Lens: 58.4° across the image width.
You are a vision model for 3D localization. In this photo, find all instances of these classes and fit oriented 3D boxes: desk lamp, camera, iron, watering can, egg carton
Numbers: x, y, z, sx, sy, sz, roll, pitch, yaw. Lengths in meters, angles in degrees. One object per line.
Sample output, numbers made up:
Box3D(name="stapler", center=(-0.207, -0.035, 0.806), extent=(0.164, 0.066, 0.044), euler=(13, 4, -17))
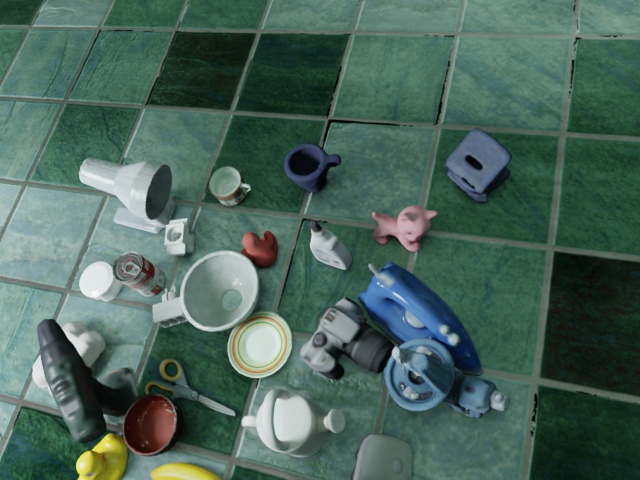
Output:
Box3D(name="desk lamp", center=(-0.393, -0.097, 1.218), extent=(0.202, 0.214, 0.118), euler=(11, 70, 19))
Box3D(name="camera", center=(0.055, 0.191, 1.032), extent=(0.136, 0.101, 0.143), euler=(31, 78, 25))
Box3D(name="iron", center=(0.180, 0.134, 1.001), extent=(0.257, 0.142, 0.119), euler=(39, 81, 26))
Box3D(name="watering can", center=(-0.047, 0.302, 0.958), extent=(0.173, 0.194, 0.100), euler=(-24, 63, 4))
Box3D(name="egg carton", center=(-0.515, 0.247, 1.179), extent=(0.107, 0.069, 0.150), euler=(23, 74, 23))

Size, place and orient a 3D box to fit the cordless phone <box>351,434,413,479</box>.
Box3D(name="cordless phone", center=(0.087, 0.377, 0.894), extent=(0.094, 0.185, 0.147), euler=(2, 67, 16))

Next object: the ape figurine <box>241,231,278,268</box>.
Box3D(name="ape figurine", center=(-0.128, 0.013, 1.166), extent=(0.078, 0.092, 0.076), euler=(-22, 63, 5))

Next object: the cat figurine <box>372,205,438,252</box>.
Box3D(name="cat figurine", center=(0.160, -0.033, 1.094), extent=(0.127, 0.118, 0.067), euler=(12, 70, 20))

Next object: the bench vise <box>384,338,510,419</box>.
Box3D(name="bench vise", center=(0.195, 0.211, 0.919), extent=(0.207, 0.220, 0.121), euler=(-3, 66, 14))

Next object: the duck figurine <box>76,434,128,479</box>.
Box3D(name="duck figurine", center=(-0.413, 0.413, 1.068), extent=(0.077, 0.086, 0.104), euler=(14, 71, 20))

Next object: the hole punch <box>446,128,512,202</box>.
Box3D(name="hole punch", center=(0.309, -0.146, 1.120), extent=(0.101, 0.091, 0.108), euler=(-41, 63, -5))

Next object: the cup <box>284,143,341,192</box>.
Box3D(name="cup", center=(-0.006, -0.145, 1.202), extent=(0.117, 0.095, 0.091), euler=(-9, 65, 11))

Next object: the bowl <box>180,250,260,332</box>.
Box3D(name="bowl", center=(-0.190, 0.109, 1.149), extent=(0.167, 0.075, 0.167), euler=(-6, 65, 13))

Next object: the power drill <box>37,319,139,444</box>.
Box3D(name="power drill", center=(-0.430, 0.269, 1.068), extent=(0.075, 0.209, 0.229), euler=(-31, 62, 0))

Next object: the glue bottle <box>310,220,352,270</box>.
Box3D(name="glue bottle", center=(0.010, 0.004, 1.087), extent=(0.078, 0.173, 0.037), euler=(21, 74, 23))
